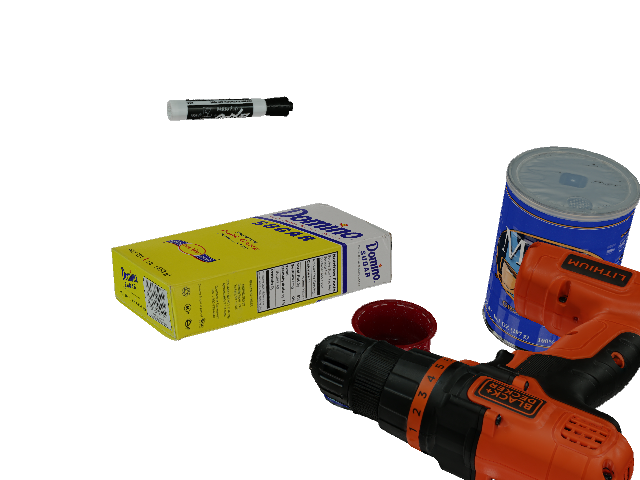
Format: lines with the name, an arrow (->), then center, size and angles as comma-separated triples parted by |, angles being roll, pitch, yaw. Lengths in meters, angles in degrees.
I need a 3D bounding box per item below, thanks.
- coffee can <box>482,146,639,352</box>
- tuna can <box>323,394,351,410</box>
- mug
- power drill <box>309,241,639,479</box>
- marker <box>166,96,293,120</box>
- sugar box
coffee can -> 0.192, 0.010, 0.862 | 0.103, 0.140, 0.103 | 2, 34, -2
tuna can -> 0.045, 0.128, 0.969 | 0.086, 0.034, 0.086 | 3, 10, -1
mug -> 0.087, 0.128, 1.170 | 0.093, 0.081, 0.117 | -24, 39, -38
power drill -> 0.112, 0.067, 0.617 | 0.185, 0.057, 0.187 | 22, 36, 28
marker -> -0.083, -0.124, 1.003 | 0.121, 0.020, 0.020 | -5, 2, -22
sugar box -> -0.046, 0.017, 0.748 | 0.175, 0.048, 0.093 | -17, 25, -31
